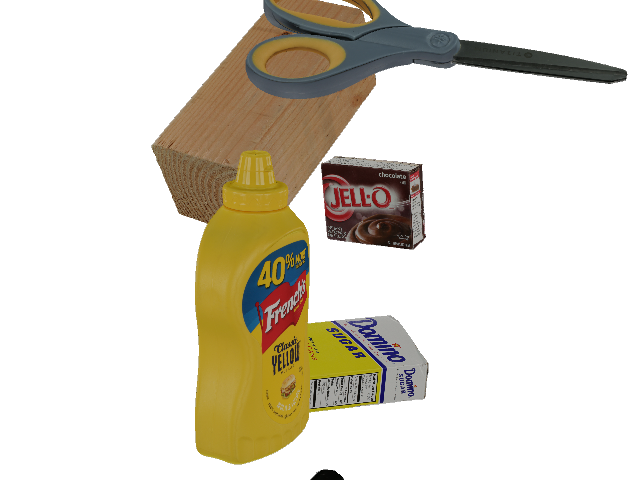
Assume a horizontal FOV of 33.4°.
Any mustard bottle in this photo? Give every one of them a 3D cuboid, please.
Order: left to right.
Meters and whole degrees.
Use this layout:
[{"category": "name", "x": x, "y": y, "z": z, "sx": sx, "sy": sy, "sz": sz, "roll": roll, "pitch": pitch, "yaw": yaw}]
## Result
[{"category": "mustard bottle", "x": -0.042, "y": 0.038, "z": 0.681, "sx": 0.058, "sy": 0.192, "sz": 0.096, "roll": 10, "pitch": 18, "yaw": 30}]

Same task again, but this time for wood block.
[{"category": "wood block", "x": -0.043, "y": -0.111, "z": 0.924, "sx": 0.091, "sy": 0.205, "sz": 0.090, "roll": 18, "pitch": -34, "yaw": 26}]

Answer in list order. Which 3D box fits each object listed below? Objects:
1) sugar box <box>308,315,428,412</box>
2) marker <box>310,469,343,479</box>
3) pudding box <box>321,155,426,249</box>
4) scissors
[{"category": "sugar box", "x": -0.002, "y": 0.111, "z": 0.955, "sx": 0.176, "sy": 0.048, "sz": 0.093, "roll": -7, "pitch": 27, "yaw": -16}, {"category": "marker", "x": -0.023, "y": 0.135, "z": 0.474, "sx": 0.020, "sy": 0.020, "sz": 0.120, "roll": 0, "pitch": 17, "yaw": 32}, {"category": "pudding box", "x": 0.058, "y": -0.043, "z": 1.175, "sx": 0.114, "sy": 0.090, "sz": 0.039, "roll": 6, "pitch": 24, "yaw": 29}, {"category": "scissors", "x": 0.047, "y": -0.091, "z": 0.559, "sx": 0.202, "sy": 0.096, "sz": 0.016, "roll": 25, "pitch": -32, "yaw": 23}]
